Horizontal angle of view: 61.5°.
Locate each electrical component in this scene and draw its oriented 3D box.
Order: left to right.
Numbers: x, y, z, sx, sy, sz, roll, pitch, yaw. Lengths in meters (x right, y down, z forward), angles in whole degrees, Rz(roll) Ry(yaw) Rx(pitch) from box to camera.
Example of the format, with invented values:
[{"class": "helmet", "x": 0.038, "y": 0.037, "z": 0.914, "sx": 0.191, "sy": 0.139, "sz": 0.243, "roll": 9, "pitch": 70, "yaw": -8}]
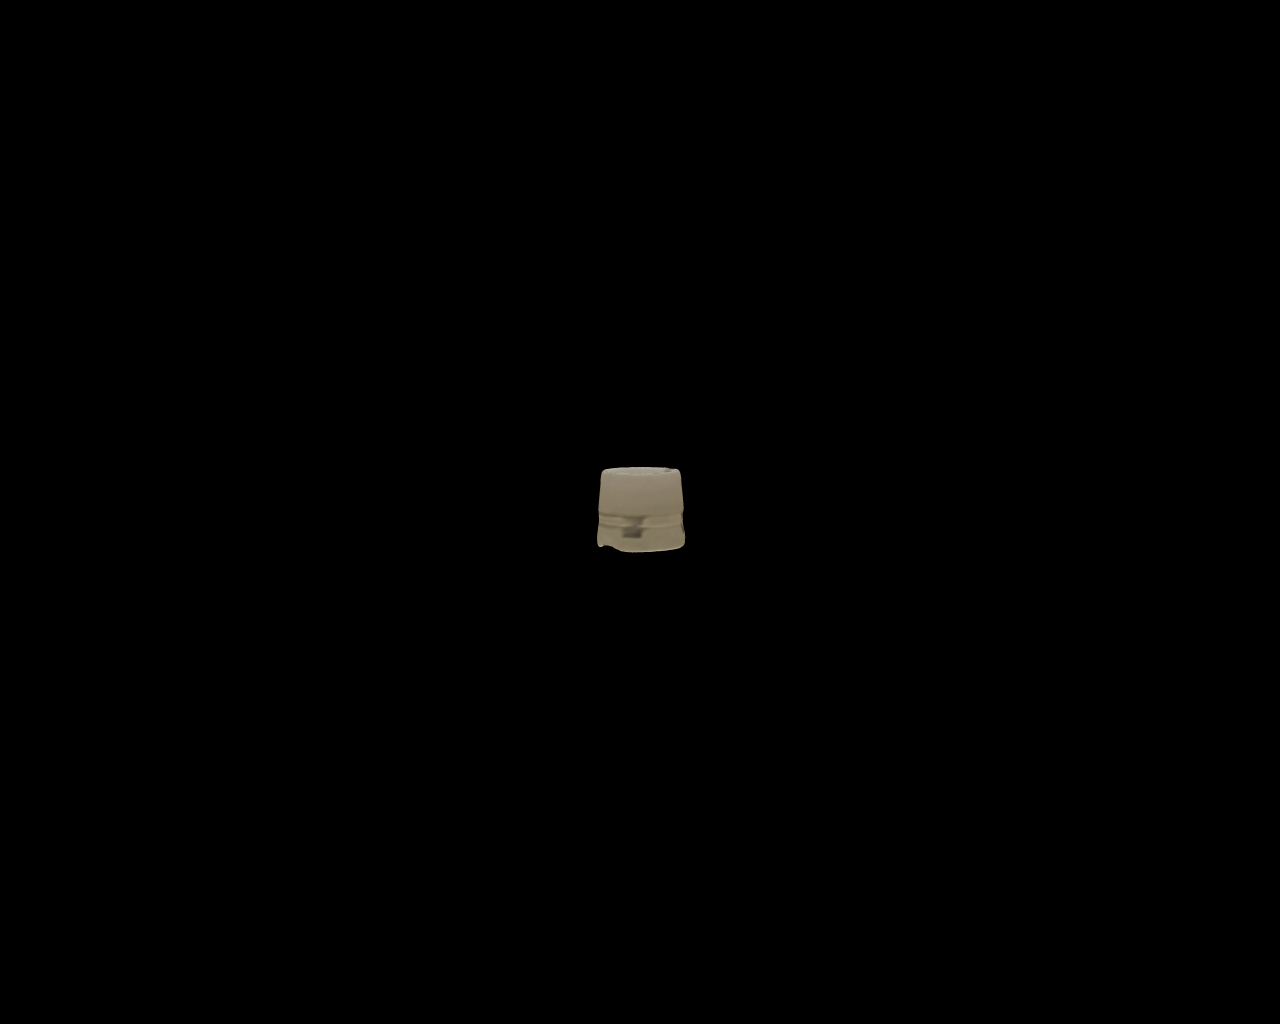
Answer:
[{"class": "electrical component", "x": 0.001, "y": -0.003, "z": 0.650, "sx": 0.055, "sy": 0.047, "sz": 0.055, "roll": 0, "pitch": 7, "yaw": 0}]
